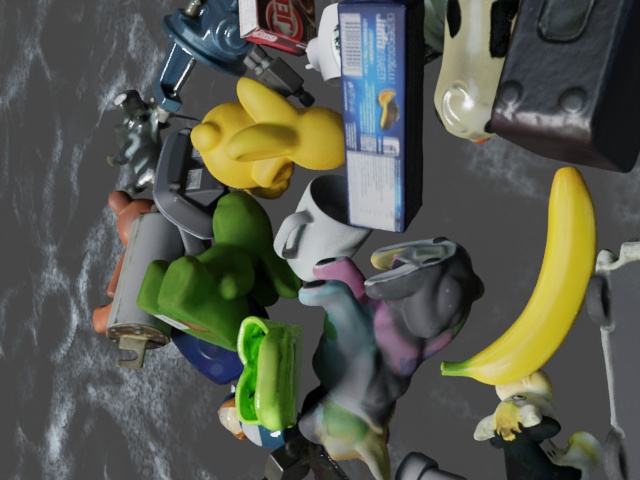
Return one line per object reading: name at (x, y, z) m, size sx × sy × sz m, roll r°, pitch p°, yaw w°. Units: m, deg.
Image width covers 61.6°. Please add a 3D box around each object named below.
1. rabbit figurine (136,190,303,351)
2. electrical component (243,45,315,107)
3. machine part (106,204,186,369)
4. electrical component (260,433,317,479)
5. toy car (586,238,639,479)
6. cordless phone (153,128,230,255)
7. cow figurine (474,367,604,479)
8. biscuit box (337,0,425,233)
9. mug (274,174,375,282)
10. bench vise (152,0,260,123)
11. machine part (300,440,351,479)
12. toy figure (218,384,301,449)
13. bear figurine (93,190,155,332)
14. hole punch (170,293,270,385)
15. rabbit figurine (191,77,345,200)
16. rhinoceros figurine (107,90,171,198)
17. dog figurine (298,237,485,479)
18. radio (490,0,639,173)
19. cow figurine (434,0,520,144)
rabbit figurine at (-0.096, 0.028, 0.610) m, size 0.121 × 0.159 × 0.170 m, roll -20°, pitch 43°, yaw 58°
electrical component at (-0.048, -0.190, 0.639) m, size 0.021 × 0.094 × 0.063 m, roll -54°, pitch 17°, yaw -8°
machine part at (-0.221, 0.051, 0.703) m, size 0.079 × 0.079 × 0.243 m, roll -35°, pitch 43°, yaw 38°
electrical component at (-0.027, 0.260, 0.602) m, size 0.045 × 0.102 × 0.078 m, roll 43°, pitch 128°, yaw 30°
toy car at (0.238, 0.098, 0.376) m, size 0.074 × 0.056 × 0.201 m, roll -9°, pitch 83°, yaw 50°
cordless phone at (-0.160, -0.044, 0.734) m, size 0.184 × 0.089 × 0.147 m, roll 92°, pitch 177°, yaw -50°
cow figurine at (0.170, 0.181, 0.411) m, size 0.068 × 0.098 × 0.167 m, roll -45°, pitch 60°, yaw 41°
biscuit box at (0.057, -0.109, 0.479) m, size 0.059 × 0.063 × 0.202 m, roll 10°, pitch 123°, yaw 24°
mug at (-0.001, -0.002, 0.572) m, size 0.081 × 0.109 × 0.107 m, roll 47°, pitch 134°, yaw 23°
bench vise at (-0.167, -0.270, 0.715) m, size 0.240 × 0.129 × 0.224 m, roll -52°, pitch 55°, yaw 26°
machine part at (0.029, 0.266, 0.561) m, size 0.084 × 0.039 × 0.138 m, roll -27°, pitch 99°, yaw 45°
toy figure at (-0.084, 0.223, 0.679) m, size 0.155 × 0.057 × 0.064 m, roll -4°, pitch 72°, yaw 45°
bear figurine at (-0.276, 0.032, 0.819) m, size 0.132 × 0.120 × 0.196 m, roll -28°, pitch 70°, yaw 44°
hole punch at (-0.127, 0.123, 0.701) m, size 0.142 × 0.092 × 0.116 m, roll -42°, pitch 66°, yaw 32°
rabbit figurine at (-0.044, -0.118, 0.594) m, size 0.173 × 0.162 × 0.122 m, roll 6°, pitch 82°, yaw 26°
rhinoceros figurine at (-0.284, -0.153, 0.855) m, size 0.112 × 0.073 × 0.190 m, roll -44°, pitch 62°, yaw 36°
dog figurine at (0.064, 0.119, 0.505) m, size 0.192 × 0.108 × 0.219 m, roll -11°, pitch 105°, yaw 6°
radio at (0.196, -0.167, 0.360) m, size 0.073 × 0.131 × 0.229 m, roll 20°, pitch 104°, yaw 40°
cow figurine at (0.131, -0.178, 0.425) m, size 0.086 × 0.127 × 0.194 m, roll 12°, pitch 101°, yaw 40°
